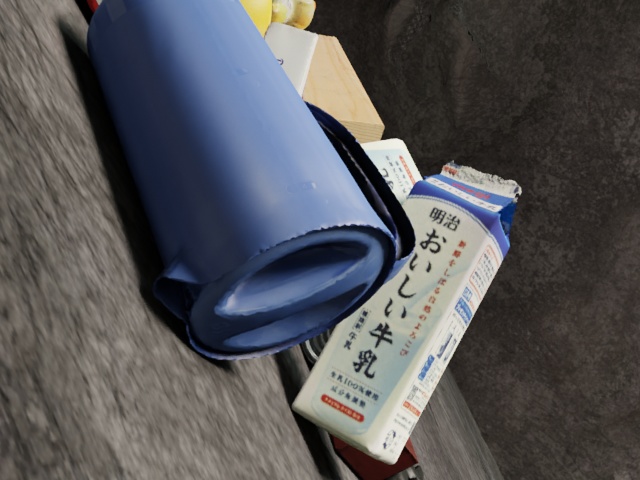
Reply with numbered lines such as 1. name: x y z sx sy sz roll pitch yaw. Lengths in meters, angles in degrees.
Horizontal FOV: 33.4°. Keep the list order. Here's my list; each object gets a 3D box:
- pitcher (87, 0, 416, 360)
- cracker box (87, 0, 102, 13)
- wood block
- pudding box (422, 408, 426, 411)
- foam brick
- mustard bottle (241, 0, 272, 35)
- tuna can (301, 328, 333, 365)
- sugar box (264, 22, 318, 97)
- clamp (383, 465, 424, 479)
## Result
1. pitcher: -0.052 -0.057 0.678 0.243 0.145 0.149 63 6 28
2. cracker box: -0.137 -0.191 0.843 0.213 0.072 0.164 61 6 -10
3. wood block: -0.007 -0.151 1.217 0.206 0.090 0.091 -111 -148 -50
4. pudding box: 0.061 0.117 1.061 0.090 0.039 0.113 57 8 -18
5. foam brick: 0.042 0.165 0.907 0.078 0.051 0.053 56 10 -46
6. mustard bottle: -0.084 -0.202 0.963 0.096 0.058 0.192 60 -28 23
7. tuna can: 0.027 0.085 0.954 0.033 0.086 0.086 51 13 -52
8. sugar box: -0.043 -0.094 0.871 0.176 0.048 0.093 107 -1 -70
9. clamp: 0.068 0.213 0.981 0.164 0.036 0.210 57 5 -19
